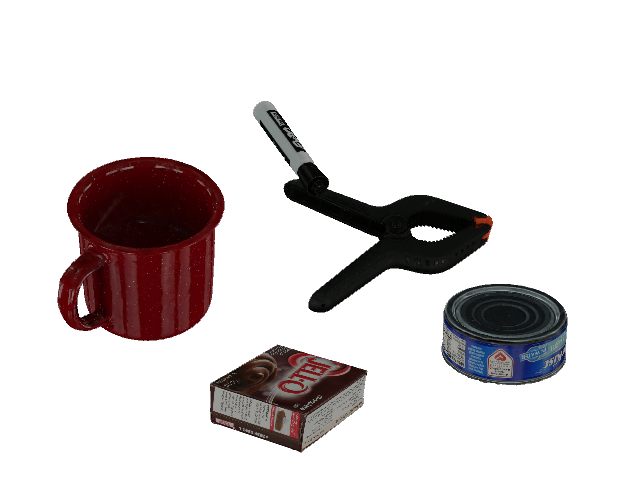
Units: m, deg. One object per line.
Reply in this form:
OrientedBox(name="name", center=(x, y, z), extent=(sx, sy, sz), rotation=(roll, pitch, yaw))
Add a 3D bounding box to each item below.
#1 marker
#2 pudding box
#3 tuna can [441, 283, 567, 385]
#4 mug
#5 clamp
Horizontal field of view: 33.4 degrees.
OrientedBox(name="marker", center=(-0.024, -0.073, 0.847), extent=(0.020, 0.020, 0.121), rotation=(0, 36, -29))
OrientedBox(name="pudding box", center=(-0.025, 0.128, 0.883), extent=(0.090, 0.039, 0.113), rotation=(12, 20, 26))
OrientedBox(name="tuna can", center=(0.127, 0.063, 0.737), extent=(0.086, 0.034, 0.086), rotation=(-2, 25, 1))
OrientedBox(name="mug", center=(-0.114, 0.014, 0.654), extent=(0.093, 0.081, 0.117), rotation=(26, 44, 22))
OrientedBox(name="clamp", center=(0.070, 0.004, 1.065), extent=(0.210, 0.164, 0.036), rotation=(1, -40, -6))
